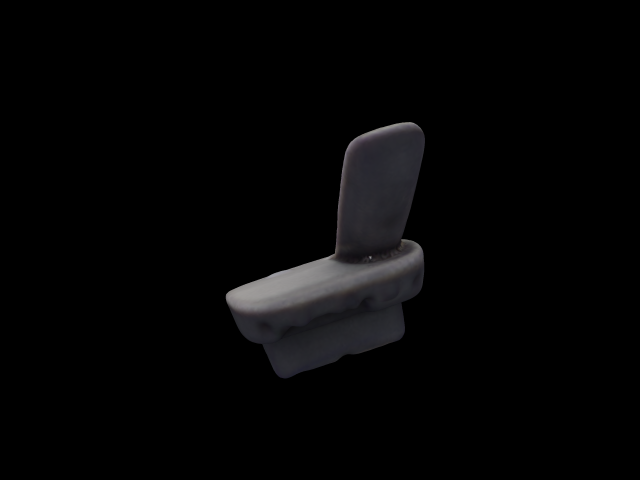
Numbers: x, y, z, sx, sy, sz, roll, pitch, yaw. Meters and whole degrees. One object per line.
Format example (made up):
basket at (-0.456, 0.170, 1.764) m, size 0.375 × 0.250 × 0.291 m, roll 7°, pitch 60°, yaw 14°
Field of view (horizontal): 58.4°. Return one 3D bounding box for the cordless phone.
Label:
cordless phone at (0.004, 0.001, 0.400) m, size 0.148 × 0.185 × 0.094 m, roll -20°, pitch 50°, yaw -17°
